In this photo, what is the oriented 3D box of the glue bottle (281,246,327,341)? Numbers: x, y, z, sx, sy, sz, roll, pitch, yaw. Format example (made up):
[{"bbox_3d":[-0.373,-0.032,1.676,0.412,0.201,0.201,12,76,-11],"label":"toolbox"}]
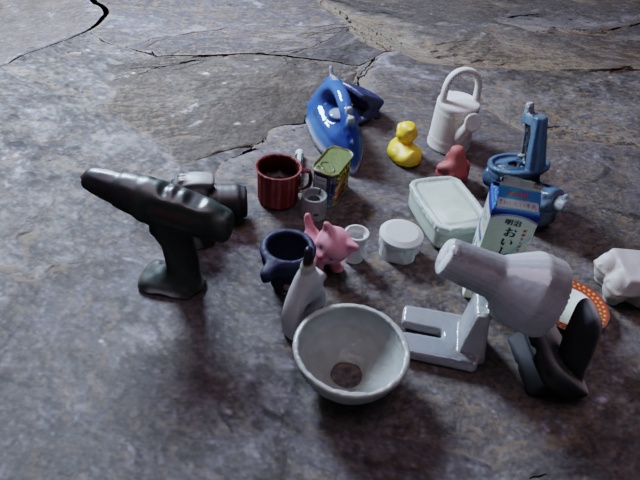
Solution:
[{"bbox_3d":[-0.021,0.075,0.860,0.037,0.173,0.078,34,49,28],"label":"glue bottle"}]

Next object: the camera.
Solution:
[{"bbox_3d":[-0.201,-0.066,1.049,0.137,0.101,0.143,-3,42,-10],"label":"camera"}]

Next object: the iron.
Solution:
[{"bbox_3d":[0.047,-0.275,1.283,0.119,0.141,0.257,-7,43,-14],"label":"iron"}]

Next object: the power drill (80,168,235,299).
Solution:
[{"bbox_3d":[-0.248,-0.008,0.898,0.229,0.208,0.075,9,42,3],"label":"power drill"}]

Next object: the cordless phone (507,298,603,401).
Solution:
[{"bbox_3d":[0.354,0.131,0.833,0.094,0.185,0.147,-2,42,-9],"label":"cordless phone"}]

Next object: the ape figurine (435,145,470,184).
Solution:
[{"bbox_3d":[0.289,-0.162,1.223,0.078,0.092,0.076,1,42,-6],"label":"ape figurine"}]

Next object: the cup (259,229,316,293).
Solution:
[{"bbox_3d":[-0.060,0.051,0.941,0.091,0.095,0.118,23,44,18],"label":"cup"}]

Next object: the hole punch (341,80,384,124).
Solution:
[{"bbox_3d":[0.095,-0.351,1.412,0.101,0.091,0.108,-29,52,-33],"label":"hole punch"}]

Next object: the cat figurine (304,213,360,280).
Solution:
[{"bbox_3d":[0.009,0.004,0.984,0.067,0.118,0.127,-22,49,-28],"label":"cat figurine"}]

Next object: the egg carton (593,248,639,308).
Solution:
[{"bbox_3d":[0.567,0.070,1.015,0.150,0.069,0.107,5,42,-2],"label":"egg carton"}]

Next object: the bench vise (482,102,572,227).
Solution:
[{"bbox_3d":[0.427,-0.147,1.128,0.122,0.220,0.206,-31,53,-34],"label":"bench vise"}]

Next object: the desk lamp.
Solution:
[{"bbox_3d":[0.233,0.094,0.838,0.203,0.214,0.118,10,42,4],"label":"desk lamp"}]

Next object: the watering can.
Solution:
[{"bbox_3d":[0.316,-0.295,1.298,0.101,0.194,0.172,-20,48,-26],"label":"watering can"}]

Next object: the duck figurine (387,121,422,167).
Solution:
[{"bbox_3d":[0.194,-0.222,1.283,0.077,0.086,0.104,-5,43,-12],"label":"duck figurine"}]

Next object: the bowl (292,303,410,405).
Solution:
[{"bbox_3d":[0.043,0.176,0.829,0.167,0.075,0.167,4,42,-3],"label":"bowl"}]
